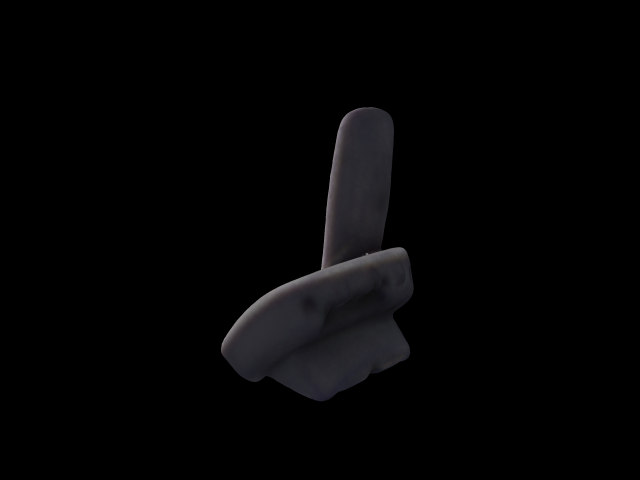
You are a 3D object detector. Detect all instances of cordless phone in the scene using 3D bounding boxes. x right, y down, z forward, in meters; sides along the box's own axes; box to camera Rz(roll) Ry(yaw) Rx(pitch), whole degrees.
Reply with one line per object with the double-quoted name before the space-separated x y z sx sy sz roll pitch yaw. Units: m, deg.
"cordless phone" 0.004 0.001 0.400 0.093 0.185 0.148 8 14 35
